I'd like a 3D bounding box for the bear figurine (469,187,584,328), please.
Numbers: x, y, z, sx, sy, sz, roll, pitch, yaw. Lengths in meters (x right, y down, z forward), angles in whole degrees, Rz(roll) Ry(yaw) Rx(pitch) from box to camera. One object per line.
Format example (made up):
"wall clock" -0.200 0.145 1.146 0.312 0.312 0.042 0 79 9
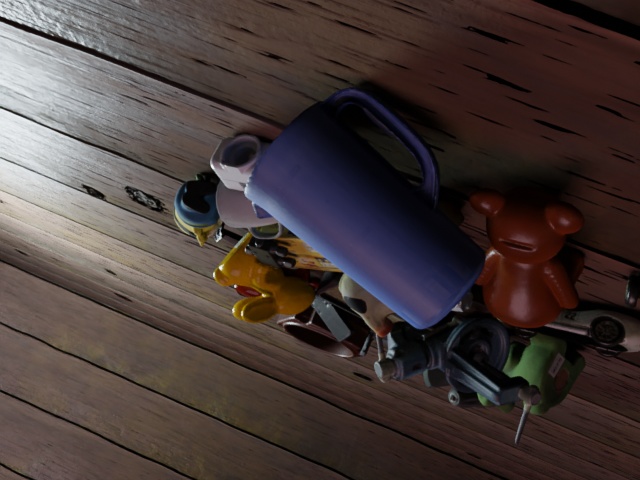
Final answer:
"bear figurine" 0.229 0.002 0.593 0.120 0.132 0.195 10 136 29

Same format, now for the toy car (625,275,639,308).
"toy car" 0.385 0.040 0.568 0.089 0.053 0.202 11 154 22

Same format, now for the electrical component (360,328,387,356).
"electrical component" 0.122 0.173 1.043 0.048 0.119 0.074 21 155 9

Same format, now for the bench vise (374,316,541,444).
"bench vise" 0.205 0.177 0.781 0.223 0.128 0.241 -1 -166 -25

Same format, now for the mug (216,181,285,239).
"mug" -0.082 -0.048 0.781 0.107 0.081 0.109 -1 118 31

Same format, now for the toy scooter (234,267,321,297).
"toy scooter" -0.074 0.083 1.063 0.184 0.075 0.135 8 170 -30

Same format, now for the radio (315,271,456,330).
"radio" 0.118 0.104 0.949 0.229 0.073 0.131 26 158 -6

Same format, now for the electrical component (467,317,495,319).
"electrical component" 0.256 0.158 0.940 0.045 0.078 0.102 52 164 5

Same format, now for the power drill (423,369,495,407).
"power drill" 0.296 0.275 1.067 0.232 0.086 0.207 -1 173 -25

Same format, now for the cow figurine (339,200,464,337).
"cow figurine" 0.103 0.021 0.687 0.127 0.085 0.195 40 116 -13

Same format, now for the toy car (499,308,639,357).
"toy car" 0.354 0.121 0.776 0.202 0.056 0.073 10 160 35

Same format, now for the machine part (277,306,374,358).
"machine part" 0.013 0.201 1.260 0.201 0.087 0.201 29 159 -14

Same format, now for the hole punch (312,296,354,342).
"hole punch" 0.047 0.130 1.089 0.116 0.092 0.142 50 162 7

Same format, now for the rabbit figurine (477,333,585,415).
"rabbit figurine" 0.336 0.218 0.922 0.121 0.159 0.170 28 175 -33

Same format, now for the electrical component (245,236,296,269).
"electrical component" -0.085 0.018 0.846 0.094 0.021 0.063 16 156 28

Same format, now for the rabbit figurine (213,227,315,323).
"rabbit figurine" -0.089 0.074 0.942 0.173 0.162 0.122 40 162 -15

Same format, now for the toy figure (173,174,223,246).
"toy figure" -0.206 -0.057 0.906 0.089 0.082 0.180 43 165 3

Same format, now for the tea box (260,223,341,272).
"tea box" -0.002 -0.003 0.834 0.170 0.068 0.098 5 150 41

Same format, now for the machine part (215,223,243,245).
"machine part" -0.139 0.009 1.035 0.138 0.039 0.084 28 164 -30
